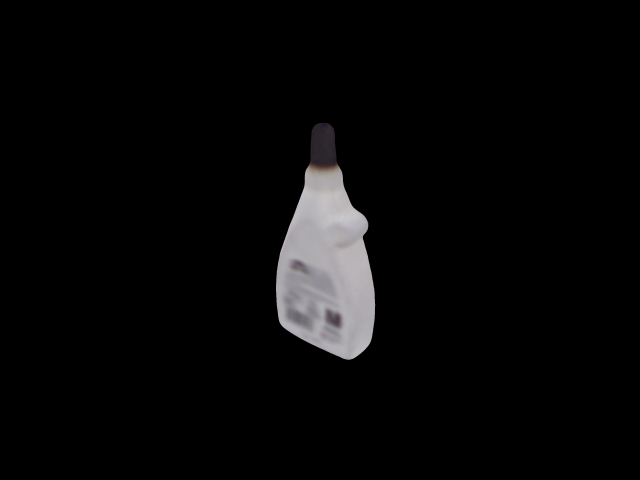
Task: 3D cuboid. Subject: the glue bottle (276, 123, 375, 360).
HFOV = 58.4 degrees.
[{"bbox_3d":[0.004,0.001,0.400,0.077,0.173,0.037,22,40,30],"label":"glue bottle"}]
